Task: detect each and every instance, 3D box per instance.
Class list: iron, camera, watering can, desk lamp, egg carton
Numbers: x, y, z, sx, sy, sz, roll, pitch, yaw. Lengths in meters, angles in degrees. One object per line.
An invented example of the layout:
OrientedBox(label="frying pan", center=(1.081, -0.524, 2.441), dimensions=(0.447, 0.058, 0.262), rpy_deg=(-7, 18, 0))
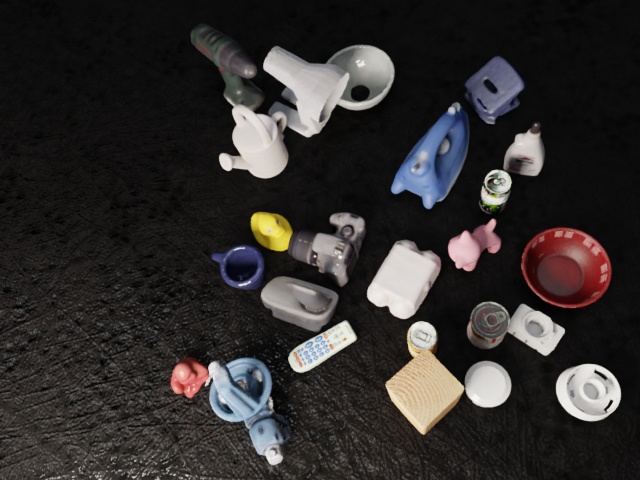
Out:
OrientedBox(label="iron", center=(0.248, -0.203, 1.196), dimensions=(0.118, 0.142, 0.258), rpy_deg=(26, 75, 18))
OrientedBox(label="camera", center=(0.011, 0.004, 1.173), dimensions=(0.136, 0.101, 0.143), rpy_deg=(17, 72, 16))
OrientedBox(label="watering can", center=(-0.140, -0.215, 1.235), dimensions=(0.100, 0.194, 0.173), rpy_deg=(17, 72, 16))
OrientedBox(label="desk lamp", center=(-0.035, -0.320, 1.250), dimensions=(0.202, 0.214, 0.118), rpy_deg=(29, 76, 19))
OrientedBox(label="egg carton", center=(0.168, 0.077, 1.135), dimensions=(0.107, 0.069, 0.150), rpy_deg=(27, 75, 18))

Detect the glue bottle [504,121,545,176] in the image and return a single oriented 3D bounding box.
OrientedBox(label="glue bottle", center=(0.416, -0.186, 1.144), dimensions=(0.078, 0.173, 0.037), rpy_deg=(8, 70, 13))

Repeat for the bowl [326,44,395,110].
OrientedBox(label="bowl", center=(0.090, -0.362, 1.322), dimensions=(0.167, 0.075, 0.167), rpy_deg=(-3, 68, 8))

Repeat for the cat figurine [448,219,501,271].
OrientedBox(label="cat figurine", center=(0.297, 0.007, 1.116), dimensions=(0.128, 0.118, 0.067), rpy_deg=(-40, 67, -7))

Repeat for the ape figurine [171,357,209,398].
OrientedBox(label="ape figurine", center=(-0.259, 0.262, 1.117), dimensions=(0.077, 0.092, 0.076), rpy_deg=(-11, 67, 5))

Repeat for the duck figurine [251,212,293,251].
OrientedBox(label="duck figurine", center=(-0.107, -0.030, 1.214), dimensions=(0.104, 0.086, 0.077), rpy_deg=(37, 78, 21))

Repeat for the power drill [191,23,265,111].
OrientedBox(label="power drill", center=(-0.197, -0.387, 1.306), dimensions=(0.076, 0.209, 0.229), rpy_deg=(-43, 68, -9))

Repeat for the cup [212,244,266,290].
OrientedBox(label="cup", center=(-0.161, 0.062, 1.181), dimensions=(0.117, 0.095, 0.092), rpy_deg=(17, 72, 16))

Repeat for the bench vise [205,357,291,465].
OrientedBox(label="bench vise", center=(-0.120, 0.286, 1.016), dimensions=(0.207, 0.220, 0.121), rpy_deg=(39, 79, 21))

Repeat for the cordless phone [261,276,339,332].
OrientedBox(label="cordless phone", center=(-0.047, 0.102, 1.097), dimensions=(0.147, 0.185, 0.094), rpy_deg=(13, 71, 14))

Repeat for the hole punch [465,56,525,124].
OrientedBox(label="hole punch", center=(0.380, -0.328, 1.252), dimensions=(0.101, 0.091, 0.108), rpy_deg=(-30, 67, -3))
